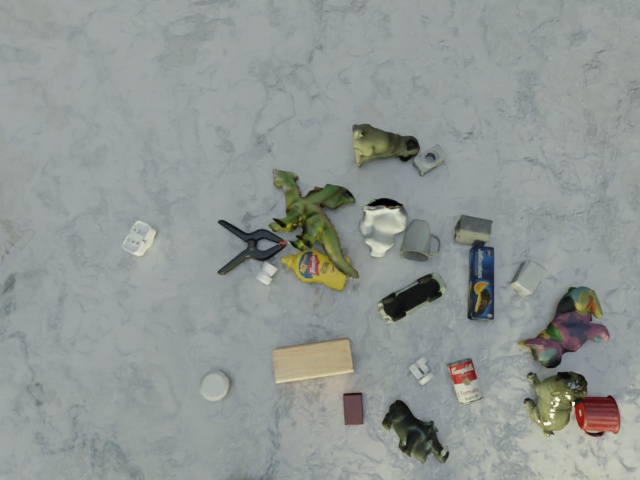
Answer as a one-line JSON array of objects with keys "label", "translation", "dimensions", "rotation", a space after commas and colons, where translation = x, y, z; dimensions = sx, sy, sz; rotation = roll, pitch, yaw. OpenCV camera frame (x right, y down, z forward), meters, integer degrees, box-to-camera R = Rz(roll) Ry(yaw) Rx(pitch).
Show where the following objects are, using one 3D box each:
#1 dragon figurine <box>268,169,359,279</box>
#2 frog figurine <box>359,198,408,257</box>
[{"label": "dragon figurine", "translation": [0.004, -0.074, 1.469], "dimensions": [0.413, 0.119, 0.246], "rotation": [34, 65, 19]}, {"label": "frog figurine", "translation": [0.183, -0.036, 1.479], "dimensions": [0.137, 0.125, 0.157], "rotation": [-8, 112, -6]}]
